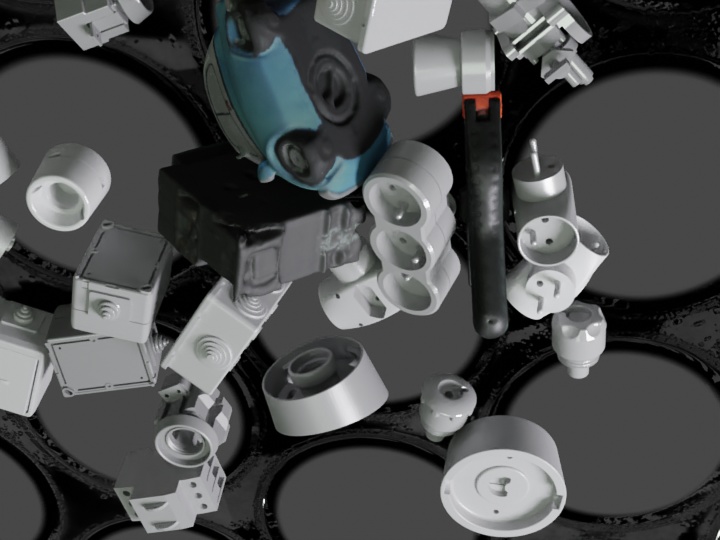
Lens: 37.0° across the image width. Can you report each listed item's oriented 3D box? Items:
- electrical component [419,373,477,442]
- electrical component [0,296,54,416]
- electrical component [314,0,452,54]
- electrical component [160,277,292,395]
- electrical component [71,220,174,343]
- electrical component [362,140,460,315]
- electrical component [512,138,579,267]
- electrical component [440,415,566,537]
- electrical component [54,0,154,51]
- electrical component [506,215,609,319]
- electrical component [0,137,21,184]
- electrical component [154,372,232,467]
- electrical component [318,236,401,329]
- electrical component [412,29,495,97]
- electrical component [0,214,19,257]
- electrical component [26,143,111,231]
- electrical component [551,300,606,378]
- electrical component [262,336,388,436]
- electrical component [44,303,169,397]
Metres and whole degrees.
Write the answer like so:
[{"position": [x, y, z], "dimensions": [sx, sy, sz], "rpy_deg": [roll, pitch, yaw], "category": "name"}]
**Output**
[{"position": [0.072, 0.123, 0.932], "dimensions": [0.048, 0.048, 0.062], "rpy_deg": [12, 132, -2], "category": "electrical component"}, {"position": [-0.299, 0.073, 0.930], "dimensions": [0.062, 0.061, 0.096], "rpy_deg": [18, 125, -6], "category": "electrical component"}, {"position": [0.020, -0.195, 0.682], "dimensions": [0.048, 0.100, 0.099], "rpy_deg": [34, 130, 26], "category": "electrical component"}, {"position": [-0.105, 0.041, 0.862], "dimensions": [0.048, 0.099, 0.099], "rpy_deg": [36, 122, -3], "category": "electrical component"}, {"position": [-0.190, 0.016, 0.854], "dimensions": [0.062, 0.096, 0.061], "rpy_deg": [13, 126, -3], "category": "electrical component"}, {"position": [0.045, -0.039, 0.777], "dimensions": [0.052, 0.073, 0.138], "rpy_deg": [16, 141, 24], "category": "electrical component"}, {"position": [0.131, -0.056, 0.776], "dimensions": [0.043, 0.077, 0.079], "rpy_deg": [-9, 123, 13], "category": "electrical component"}, {"position": [0.126, 0.176, 0.951], "dimensions": [0.108, 0.060, 0.108], "rpy_deg": [3, 125, 5], "category": "electrical component"}, {"position": [-0.176, -0.186, 0.737], "dimensions": [0.055, 0.066, 0.048], "rpy_deg": [-18, 156, 9], "category": "electrical component"}, {"position": [0.147, 0.007, 0.818], "dimensions": [0.044, 0.079, 0.077], "rpy_deg": [37, 122, -7], "category": "electrical component"}, {"position": [-0.301, -0.102, 0.818], "dimensions": [0.043, 0.043, 0.081], "rpy_deg": [-21, 120, 20], "category": "electrical component"}, {"position": [-0.151, 0.138, 0.960], "dimensions": [0.058, 0.057, 0.078], "rpy_deg": [-21, 120, 20], "category": "electrical component"}, {"position": [0.000, 0.000, 0.853], "dimensions": [0.077, 0.043, 0.079], "rpy_deg": [-26, 118, 23], "category": "electrical component"}, {"position": [0.065, -0.143, 0.743], "dimensions": [0.055, 0.045, 0.045], "rpy_deg": [-1, 125, 7], "category": "electrical component"}, {"position": [-0.310, -0.036, 0.867], "dimensions": [0.065, 0.044, 0.044], "rpy_deg": [32, 123, -21], "category": "electrical component"}, {"position": [-0.227, -0.063, 0.834], "dimensions": [0.055, 0.047, 0.055], "rpy_deg": [3, 125, 5], "category": "electrical component"}, {"position": [0.178, 0.060, 0.874], "dimensions": [0.043, 0.043, 0.062], "rpy_deg": [-2, 126, 8], "category": "electrical component"}, {"position": [-0.030, 0.101, 0.898], "dimensions": [0.099, 0.099, 0.064], "rpy_deg": [-14, 116, 16], "category": "electrical component"}, {"position": [-0.209, 0.061, 0.915], "dimensions": [0.096, 0.061, 0.061], "rpy_deg": [-7, 124, 2], "category": "electrical component"}]
